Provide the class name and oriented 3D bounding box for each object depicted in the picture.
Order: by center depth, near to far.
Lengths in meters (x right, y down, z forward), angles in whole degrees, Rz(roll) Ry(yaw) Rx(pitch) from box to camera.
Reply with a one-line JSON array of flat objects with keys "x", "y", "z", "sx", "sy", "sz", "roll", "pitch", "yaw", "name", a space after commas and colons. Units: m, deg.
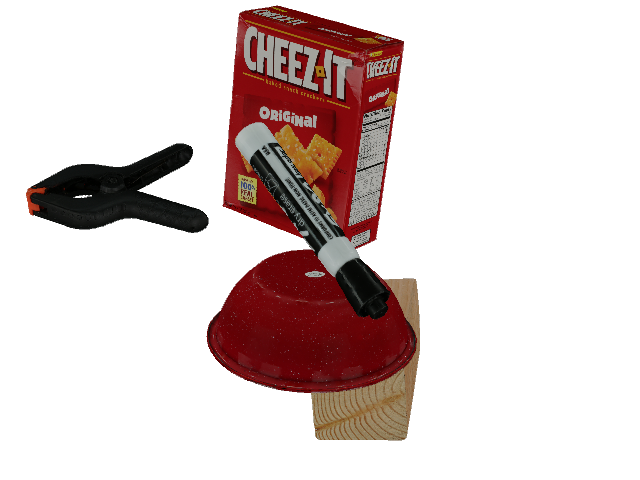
[{"x": -0.004, "y": -0.010, "z": 0.521, "sx": 0.020, "sy": 0.121, "sz": 0.020, "roll": -29, "pitch": -26, "yaw": -16, "name": "marker"}, {"x": -0.005, "y": 0.050, "z": 0.808, "sx": 0.162, "sy": 0.055, "sz": 0.162, "roll": 2, "pitch": 24, "yaw": -1, "name": "bowl"}, {"x": -0.194, "y": -0.053, "z": 1.035, "sx": 0.171, "sy": 0.039, "sz": 0.120, "roll": 2, "pitch": 37, "yaw": -7, "name": "clamp"}, {"x": -0.013, "y": -0.113, "z": 1.083, "sx": 0.164, "sy": 0.214, "sz": 0.071, "roll": 23, "pitch": 29, "yaw": 31, "name": "cracker box"}, {"x": 0.051, "y": 0.116, "z": 1.095, "sx": 0.091, "sy": 0.090, "sz": 0.206, "roll": -2, "pitch": 18, "yaw": 9, "name": "wood block"}]
